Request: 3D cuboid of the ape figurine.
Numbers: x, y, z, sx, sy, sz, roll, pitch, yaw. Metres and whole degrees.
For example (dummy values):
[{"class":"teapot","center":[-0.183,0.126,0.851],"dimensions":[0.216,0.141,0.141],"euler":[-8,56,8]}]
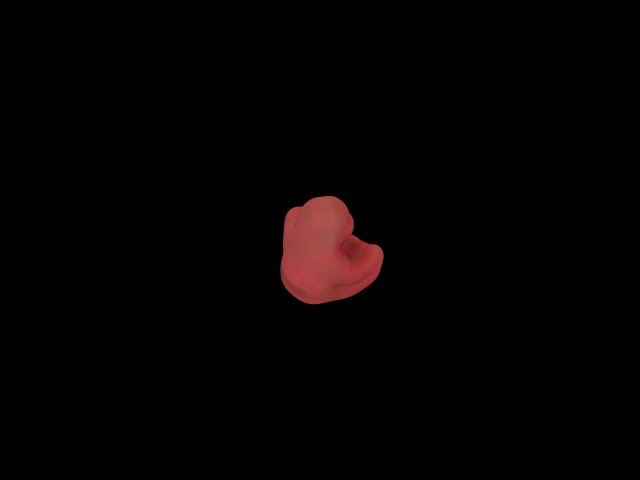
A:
[{"class":"ape figurine","center":[0.004,0.001,0.400],"dimensions":[0.076,0.092,0.077],"euler":[-36,71,-14]}]
